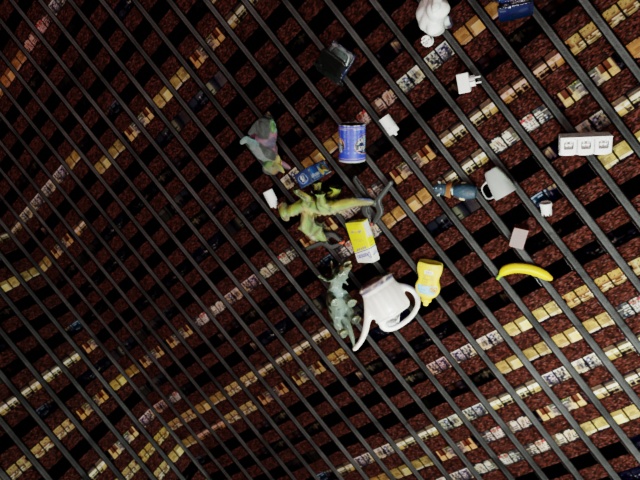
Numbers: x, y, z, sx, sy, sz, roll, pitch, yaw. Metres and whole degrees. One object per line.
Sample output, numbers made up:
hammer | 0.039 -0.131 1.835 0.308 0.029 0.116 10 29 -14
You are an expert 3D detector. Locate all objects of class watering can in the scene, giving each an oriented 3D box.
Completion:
watering can | 0.234 0.273 2.065 0.349 0.225 0.103 -31 -6 -8

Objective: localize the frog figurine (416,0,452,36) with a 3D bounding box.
frog figurine | 0.369 -0.741 1.690 0.122 0.135 0.162 1 20 22

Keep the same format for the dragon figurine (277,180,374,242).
dragon figurine | 0.006 -0.105 2.083 0.412 0.238 0.124 17 30 18
